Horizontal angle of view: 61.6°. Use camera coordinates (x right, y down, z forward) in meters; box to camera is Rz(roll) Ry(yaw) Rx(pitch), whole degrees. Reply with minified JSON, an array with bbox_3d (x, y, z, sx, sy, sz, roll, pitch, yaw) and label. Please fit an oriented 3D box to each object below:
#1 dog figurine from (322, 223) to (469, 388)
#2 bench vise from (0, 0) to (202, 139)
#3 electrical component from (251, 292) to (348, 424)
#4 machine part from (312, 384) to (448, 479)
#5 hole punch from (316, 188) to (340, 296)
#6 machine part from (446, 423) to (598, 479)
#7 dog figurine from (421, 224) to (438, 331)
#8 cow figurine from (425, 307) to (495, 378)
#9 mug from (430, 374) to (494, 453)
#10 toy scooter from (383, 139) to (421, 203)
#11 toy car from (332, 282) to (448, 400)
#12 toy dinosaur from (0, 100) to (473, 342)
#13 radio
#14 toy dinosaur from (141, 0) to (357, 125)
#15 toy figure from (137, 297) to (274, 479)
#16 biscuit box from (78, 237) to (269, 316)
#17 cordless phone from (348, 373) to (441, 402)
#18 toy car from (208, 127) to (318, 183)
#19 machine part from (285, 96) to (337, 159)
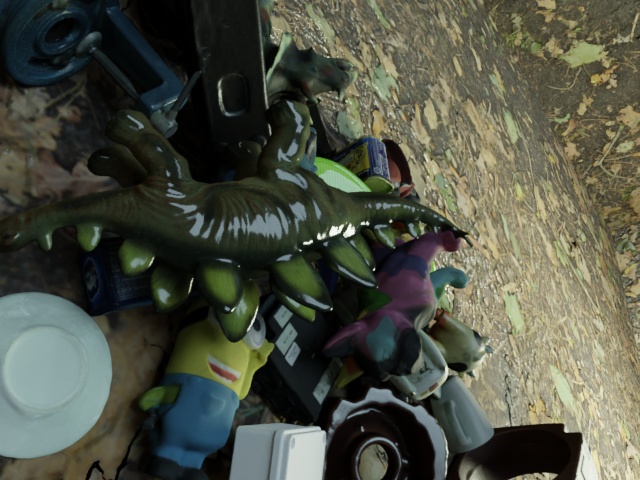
[{"bbox_3d":[0.068,0.068,0.645,0.219,0.192,0.108,-42,140,-24],"label":"dog figurine"},{"bbox_3d":[-0.205,-0.198,0.508,0.240,0.129,0.223,47,44,1],"label":"bench vise"},{"bbox_3d":[-0.036,0.128,0.625,0.134,0.058,0.115,58,34,-12],"label":"electrical component"},{"bbox_3d":[0.059,0.255,0.614,0.179,0.056,0.179,4,76,-19],"label":"machine part"},{"bbox_3d":[-0.001,-0.002,0.655,0.092,0.115,0.142,28,26,3],"label":"hole punch"},{"bbox_3d":[0.309,0.372,0.823,0.201,0.202,0.087,-27,98,-56],"label":"machine part"},{"bbox_3d":[0.155,0.062,0.901,0.172,0.121,0.190,1,86,-51],"label":"dog figurine"},{"bbox_3d":[0.229,0.174,0.889,0.127,0.085,0.195,37,-1,10],"label":"cow figurine"},{"bbox_3d":[0.215,0.277,0.859,0.107,0.081,0.109,64,22,10],"label":"mug"},{"bbox_3d":[0.114,-0.124,0.953,0.184,0.075,0.135,0,72,-57],"label":"toy scooter"},{"bbox_3d":[0.084,0.121,0.701,0.202,0.073,0.056,48,-11,43],"label":"toy car"},{"bbox_3d":[-0.041,-0.019,0.500,0.471,0.105,0.198,-11,76,-30],"label":"toy dinosaur"},{"bbox_3d":[-0.105,-0.201,0.563,0.131,0.073,0.229,-118,-161,-47],"label":"radio"},{"bbox_3d":[-0.138,-0.285,0.677,0.404,0.131,0.192,27,51,-36],"label":"toy dinosaur"},{"bbox_3d":[-0.112,0.131,0.502,0.082,0.089,0.180,58,40,-48],"label":"toy figure"},{"bbox_3d":[-0.124,0.022,0.529,0.202,0.059,0.063,-9,78,-42],"label":"biscuit box"},{"bbox_3d":[0.126,0.218,0.773,0.184,0.089,0.146,42,42,-38],"label":"cordless phone"},{"bbox_3d":[-0.064,-0.073,0.663,0.162,0.109,0.102,-65,154,-43],"label":"toy car"},{"bbox_3d":[-0.015,-0.187,0.847,0.084,0.039,0.139,-13,81,-60],"label":"machine part"}]
